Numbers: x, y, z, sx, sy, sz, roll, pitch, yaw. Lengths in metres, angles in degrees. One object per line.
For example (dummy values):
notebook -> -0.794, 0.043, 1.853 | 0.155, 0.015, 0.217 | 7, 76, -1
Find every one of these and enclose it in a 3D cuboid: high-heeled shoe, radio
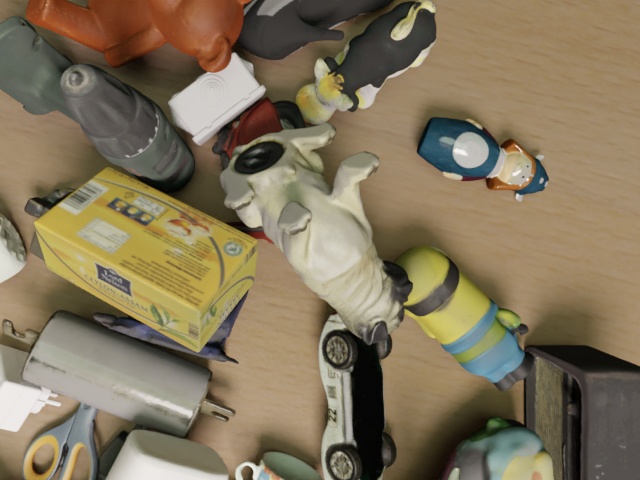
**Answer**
high-heeled shoe -> 0.006, -0.297, 0.604 | 0.145, 0.086, 0.249 | 18, 67, 28
radio -> 0.269, 0.229, 0.544 | 0.073, 0.131, 0.229 | -1, 88, -4

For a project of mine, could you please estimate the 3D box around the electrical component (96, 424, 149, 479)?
electrical component -> -0.205, 0.244, 0.581 | 0.063, 0.021, 0.094 | 38, 86, 0

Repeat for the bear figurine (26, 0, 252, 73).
bear figurine -> -0.167, -0.229, 0.519 | 0.196, 0.131, 0.120 | 17, 83, 39

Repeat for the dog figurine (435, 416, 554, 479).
dog figurine -> 0.117, 0.280, 0.549 | 0.219, 0.108, 0.191 | -3, 94, 0

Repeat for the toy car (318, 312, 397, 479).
toy car -> 0.037, 0.169, 0.567 | 0.073, 0.056, 0.201 | 1, 86, -46

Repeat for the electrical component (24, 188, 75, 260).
electrical component -> -0.267, -0.009, 0.582 | 0.102, 0.045, 0.078 | 26, 115, 2

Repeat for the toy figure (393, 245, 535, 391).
toy figure -> 0.150, 0.079, 0.567 | 0.082, 0.089, 0.180 | -42, 87, -9

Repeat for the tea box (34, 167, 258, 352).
tea box -> -0.152, 0.013, 0.487 | 0.170, 0.068, 0.098 | 28, 48, 11

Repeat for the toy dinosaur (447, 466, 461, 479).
toy dinosaur -> 0.074, 0.389, 0.481 | 0.192, 0.131, 0.404 | 27, 104, -27

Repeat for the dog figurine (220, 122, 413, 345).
dog figurine -> -0.003, 0.001, 0.514 | 0.121, 0.173, 0.190 | -32, 134, -11

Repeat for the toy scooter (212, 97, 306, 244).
toy scooter -> -0.066, -0.054, 0.575 | 0.135, 0.075, 0.183 | -16, 93, -3

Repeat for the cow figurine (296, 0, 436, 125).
cow figurine -> 0.049, -0.185, 0.571 | 0.167, 0.098, 0.068 | -39, 96, -3

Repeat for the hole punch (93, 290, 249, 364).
hole punch -> -0.137, 0.071, 0.549 | 0.142, 0.116, 0.092 | 21, 79, -2

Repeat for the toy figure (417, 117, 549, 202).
toy figure -> 0.185, -0.087, 0.594 | 0.154, 0.058, 0.064 | 20, 126, -3

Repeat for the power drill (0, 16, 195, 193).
power drill -> -0.221, -0.132, 0.507 | 0.207, 0.232, 0.086 | 26, 82, 16

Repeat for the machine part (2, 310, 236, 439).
machine part -> -0.202, 0.137, 0.546 | 0.243, 0.079, 0.079 | 24, 87, -11
